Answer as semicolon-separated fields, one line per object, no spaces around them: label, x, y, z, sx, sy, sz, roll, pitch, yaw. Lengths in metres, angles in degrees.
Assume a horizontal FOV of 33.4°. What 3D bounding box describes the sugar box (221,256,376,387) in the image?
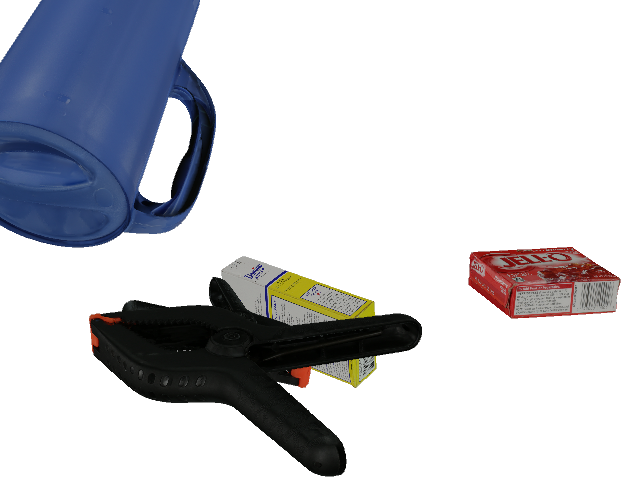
sugar box;-0.024;0.085;1.150;0.176;0.093;0.048;21;38;32

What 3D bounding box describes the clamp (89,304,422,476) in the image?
clamp;-0.046;0.072;0.672;0.210;0.036;0.164;12;26;25

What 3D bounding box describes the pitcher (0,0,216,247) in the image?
pitcher;-0.162;-0.120;0.805;0.145;0.242;0.149;-4;-40;25

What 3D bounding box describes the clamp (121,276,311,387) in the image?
clamp;-0.070;0.075;0.911;0.172;0.039;0.120;22;29;24

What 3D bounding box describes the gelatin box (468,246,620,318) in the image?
gelatin box;0.165;0.030;0.794;0.089;0.030;0.073;-2;18;-16
